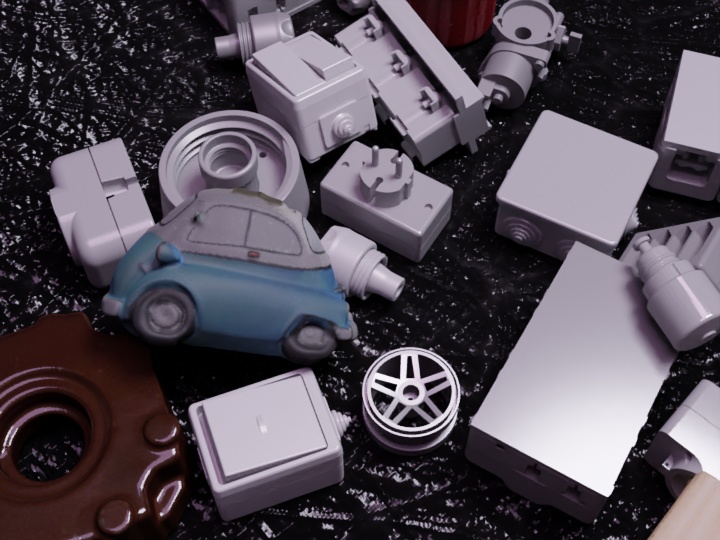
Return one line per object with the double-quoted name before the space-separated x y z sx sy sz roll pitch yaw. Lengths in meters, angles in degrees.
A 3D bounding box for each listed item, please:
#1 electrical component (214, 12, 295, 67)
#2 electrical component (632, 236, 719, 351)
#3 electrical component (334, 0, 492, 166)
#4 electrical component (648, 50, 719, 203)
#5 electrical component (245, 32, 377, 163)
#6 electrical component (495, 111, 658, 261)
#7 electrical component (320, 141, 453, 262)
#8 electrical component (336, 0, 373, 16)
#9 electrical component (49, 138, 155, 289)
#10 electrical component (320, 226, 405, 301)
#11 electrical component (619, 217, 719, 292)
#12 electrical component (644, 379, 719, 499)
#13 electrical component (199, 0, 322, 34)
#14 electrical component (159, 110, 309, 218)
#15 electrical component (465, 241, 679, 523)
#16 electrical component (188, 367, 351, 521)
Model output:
"electrical component" -0.082 -0.178 0.842 0.062 0.043 0.043 -9 59 -4
"electrical component" 0.192 0.013 0.654 0.040 0.040 0.078 -22 61 -12
"electrical component" 0.037 -0.142 0.804 0.063 0.078 0.121 -33 63 -1
"electrical component" 0.294 -0.090 0.776 0.150 0.061 0.089 15 60 9
"electrical component" -0.033 -0.128 0.785 0.062 0.061 0.096 -29 43 -17
"electrical component" 0.151 -0.054 0.763 0.100 0.048 0.099 24 62 14
"electrical component" 0.018 -0.059 0.751 0.083 0.075 0.047 28 63 16
"electrical component" 0.009 -0.236 0.882 0.061 0.035 0.035 -36 65 -22
"electrical component" -0.179 -0.038 0.752 0.059 0.053 0.095 -20 61 -11
"electrical component" 0.000 0.000 0.735 0.062 0.043 0.043 28 63 15
"electrical component" 0.224 0.012 0.715 0.075 0.083 0.047 47 63 -18
"electrical component" 0.226 0.121 0.656 0.089 0.050 0.056 38 66 21
"electrical component" -0.054 -0.281 0.895 0.186 0.060 0.105 -31 64 -17
"electrical component" -0.091 -0.064 0.764 0.108 0.060 0.108 0 59 0
"electrical component" 0.140 0.071 0.680 0.089 0.061 0.150 27 63 15
"electrical component" -0.051 0.103 0.662 0.096 0.061 0.061 -18 60 -10
